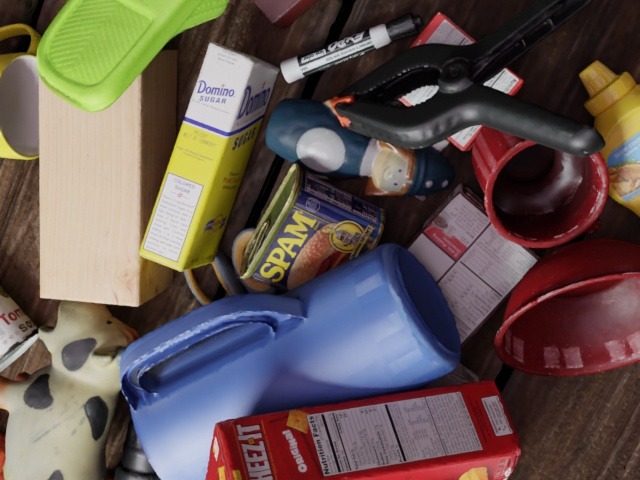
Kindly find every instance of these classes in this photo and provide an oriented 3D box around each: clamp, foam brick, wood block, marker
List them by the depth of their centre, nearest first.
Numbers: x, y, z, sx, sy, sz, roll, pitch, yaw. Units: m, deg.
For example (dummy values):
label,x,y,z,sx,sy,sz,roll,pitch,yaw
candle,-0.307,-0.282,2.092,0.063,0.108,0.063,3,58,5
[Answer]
label,x,y,z,sx,sy,sz,roll,pitch,yaw
clamp,0.109,-0.107,0.783,0.210,0.164,0.036,-15,139,18
foam brick,-0.020,-0.214,0.853,0.078,0.051,0.053,-38,89,16
marker,0.026,-0.158,0.870,0.121,0.020,0.020,-19,95,15
wood block,-0.176,-0.058,0.894,0.091,0.090,0.206,4,101,11

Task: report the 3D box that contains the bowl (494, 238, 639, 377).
label,x,y,z,sx,sy,sz,roll,pitch,yaw
bowl,0.208,0.046,0.818,0.162,0.162,0.055,-17,56,14

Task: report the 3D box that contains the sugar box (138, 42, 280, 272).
label,x,y,z,sx,sy,sz,roll,pitch,yaw
sugar box,-0.087,-0.066,0.863,0.048,0.093,0.176,23,98,8

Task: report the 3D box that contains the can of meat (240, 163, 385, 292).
label,x,y,z,sx,sy,sz,roll,pitch,yaw
can of meat,-0.006,0.001,0.868,0.084,0.057,0.102,25,119,-13

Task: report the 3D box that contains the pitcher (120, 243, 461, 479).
label,x,y,z,sx,sy,sz,roll,pitch,yaw
pitcher,-0.024,0.097,0.822,0.243,0.149,0.145,-31,86,19

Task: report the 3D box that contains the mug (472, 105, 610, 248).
label,x,y,z,sx,sy,sz,roll,pitch,yaw
mug,0.172,-0.047,0.817,0.117,0.081,0.093,34,110,-21

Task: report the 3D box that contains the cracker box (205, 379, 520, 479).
label,x,y,z,sx,sy,sz,roll,pitch,yaw
cracker box,0.025,0.189,0.796,0.213,0.072,0.164,-6,141,-17

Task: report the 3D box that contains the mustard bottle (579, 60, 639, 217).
label,x,y,z,sx,sy,sz,roll,pitch,yaw
mustard bottle,0.264,-0.058,0.814,0.096,0.058,0.191,-39,90,21

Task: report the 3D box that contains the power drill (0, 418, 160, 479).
label,x,y,z,sx,sy,sz,roll,pitch,yaw
power drill,-0.228,0.228,0.970,0.188,0.057,0.184,10,95,12

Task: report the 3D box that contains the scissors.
label,x,y,z,sx,sy,sz,roll,pitch,yaw
scissors,-0.039,0.074,0.924,0.096,0.016,0.202,-40,90,15

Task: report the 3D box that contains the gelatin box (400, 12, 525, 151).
label,x,y,z,sx,sy,sz,roll,pitch,yaw
gelatin box,0.106,-0.126,0.852,0.089,0.030,0.073,40,104,3

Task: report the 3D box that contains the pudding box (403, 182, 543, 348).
label,x,y,z,sx,sy,sz,roll,pitch,yaw
pudding box,0.112,0.025,0.871,0.090,0.039,0.114,41,106,1

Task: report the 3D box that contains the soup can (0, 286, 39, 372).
label,x,y,z,sx,sy,sz,roll,pitch,yaw
soup can,-0.309,0.067,0.955,0.068,0.068,0.102,-42,89,15
